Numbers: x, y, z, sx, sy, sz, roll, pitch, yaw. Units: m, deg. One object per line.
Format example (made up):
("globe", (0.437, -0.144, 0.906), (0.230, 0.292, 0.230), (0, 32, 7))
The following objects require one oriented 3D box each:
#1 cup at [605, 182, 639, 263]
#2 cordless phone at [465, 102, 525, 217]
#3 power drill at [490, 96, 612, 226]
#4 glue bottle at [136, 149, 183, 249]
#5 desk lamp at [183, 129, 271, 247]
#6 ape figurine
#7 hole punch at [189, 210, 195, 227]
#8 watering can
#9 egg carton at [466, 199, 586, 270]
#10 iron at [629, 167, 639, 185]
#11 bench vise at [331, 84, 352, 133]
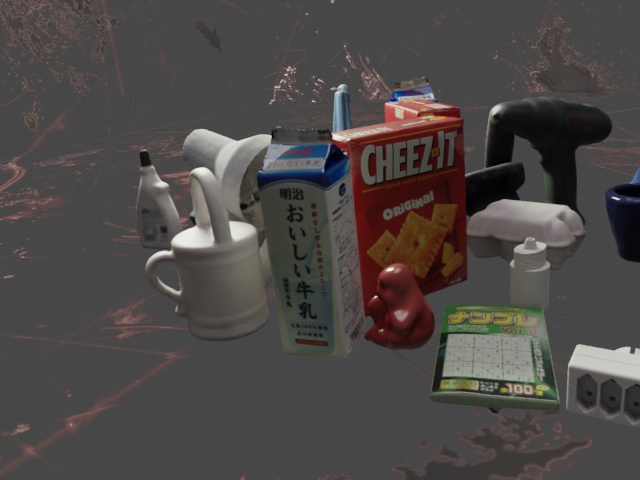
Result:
("cup", (0.433, -0.021, 0.746), (0.117, 0.095, 0.091), (-3, 19, 8))
("cordless phone", (0.285, -0.140, 0.999), (0.148, 0.185, 0.093), (-16, 21, -27))
("power drill", (0.351, -0.117, 0.876), (0.230, 0.208, 0.075), (-16, 21, -27))
("glue bottle", (-0.286, -0.070, 0.989), (0.078, 0.173, 0.037), (1, 20, 20))
("desk lamp", (-0.120, -0.049, 0.815), (0.202, 0.214, 0.118), (11, 25, 41))
("ape figurine", (0.081, 0.068, 0.600), (0.076, 0.092, 0.078), (-4, 19, 5))
("hole punch", (-0.170, -0.048, 1.015), (0.108, 0.091, 0.101), (11, 25, 41))
("watering can", (-0.115, 0.008, 0.676), (0.100, 0.194, 0.173), (13, 27, 43))
("egg carton", (0.285, -0.010, 0.800), (0.149, 0.069, 0.107), (10, 24, 39))
("iron", (0.521, -0.076, 0.808), (0.118, 0.141, 0.258), (-1, 19, 14))
("bench vise", (0.064, -0.228, 1.270), (0.121, 0.220, 0.207), (-8, 19, -5))
